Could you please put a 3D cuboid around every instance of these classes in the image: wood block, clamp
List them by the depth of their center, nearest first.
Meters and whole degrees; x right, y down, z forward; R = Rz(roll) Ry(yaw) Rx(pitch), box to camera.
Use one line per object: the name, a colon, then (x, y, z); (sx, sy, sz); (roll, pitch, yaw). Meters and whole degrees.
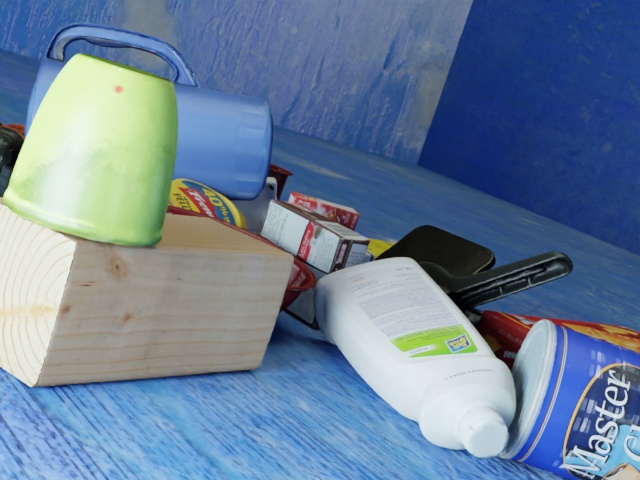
wood block: (-0.122, 0.033, 0.698); (0.091, 0.090, 0.205); (24, 11, 33)
clamp: (0.101, 0.069, 0.944); (0.210, 0.164, 0.036); (2, -44, 42)

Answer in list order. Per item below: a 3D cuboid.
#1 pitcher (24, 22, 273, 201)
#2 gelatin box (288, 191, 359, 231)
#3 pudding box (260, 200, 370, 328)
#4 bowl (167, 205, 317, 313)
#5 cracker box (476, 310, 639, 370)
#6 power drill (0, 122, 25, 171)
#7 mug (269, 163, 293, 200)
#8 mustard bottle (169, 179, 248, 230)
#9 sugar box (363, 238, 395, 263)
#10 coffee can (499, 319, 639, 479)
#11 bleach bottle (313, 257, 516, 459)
pitcher: (-0.174, -0.116, 1.088); (0.242, 0.149, 0.145); (5, 46, -14)
gelatin box: (-0.007, 0.002, 1.125); (0.073, 0.089, 0.030); (16, 11, -15)
pudding box: (-0.014, 0.022, 0.988); (0.039, 0.090, 0.114); (8, 14, -42)
bowl: (-0.087, 0.028, 0.890); (0.162, 0.055, 0.162); (22, 11, -5)
cracker box: (0.261, 0.126, 0.965); (0.213, 0.072, 0.164); (9, 12, -42)
power drill: (-0.412, -0.121, 1.172); (0.187, 0.057, 0.184); (20, 5, -9)
mug: (-0.102, -0.067, 1.362); (0.117, 0.081, 0.093); (18, 8, -20)
mustard bottle: (-0.127, -0.015, 1.023); (0.096, 0.058, 0.191); (58, 22, 17)
sugar box: (0.049, 0.024, 1.249); (0.175, 0.048, 0.093); (13, 10, -38)
coffee can: (0.207, 0.126, 0.752); (0.140, 0.103, 0.103); (19, 9, 1)
bleach bottle: (0.072, 0.090, 0.804); (0.102, 0.068, 0.251); (-15, 23, -8)
